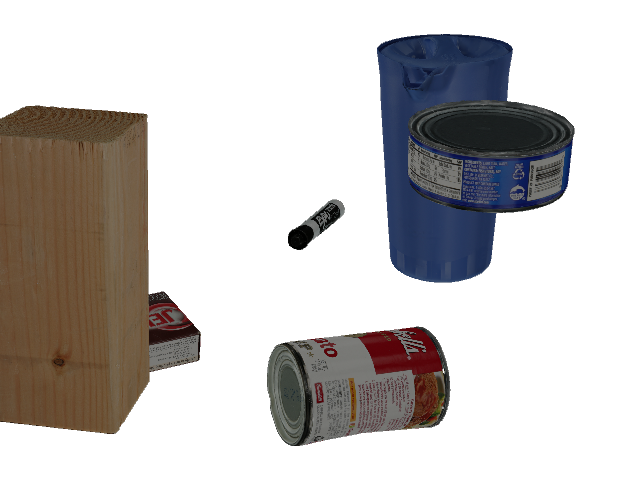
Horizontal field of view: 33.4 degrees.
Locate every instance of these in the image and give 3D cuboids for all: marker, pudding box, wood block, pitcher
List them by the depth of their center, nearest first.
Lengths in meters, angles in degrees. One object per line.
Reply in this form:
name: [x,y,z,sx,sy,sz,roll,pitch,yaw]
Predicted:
wood block: [-0.174,0.018,0.741,0.091,0.206,0.090,5,20,6]
marker: [-0.003,-0.015,0.960,0.020,0.020,0.121,0,15,18]
pudding box: [-0.184,0.093,1.034,0.113,0.039,0.090,-13,29,-28]
pitcher: [0.130,-0.089,1.105,0.149,0.243,0.145,-9,24,-17]

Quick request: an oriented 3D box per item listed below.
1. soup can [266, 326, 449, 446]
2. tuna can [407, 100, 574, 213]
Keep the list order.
soup can: [0.023,0.095,0.697,0.102,0.068,0.069,-4,2,-24]
tuna can: [0.088,-0.045,0.561,0.086,0.034,0.086,0,25,0]
